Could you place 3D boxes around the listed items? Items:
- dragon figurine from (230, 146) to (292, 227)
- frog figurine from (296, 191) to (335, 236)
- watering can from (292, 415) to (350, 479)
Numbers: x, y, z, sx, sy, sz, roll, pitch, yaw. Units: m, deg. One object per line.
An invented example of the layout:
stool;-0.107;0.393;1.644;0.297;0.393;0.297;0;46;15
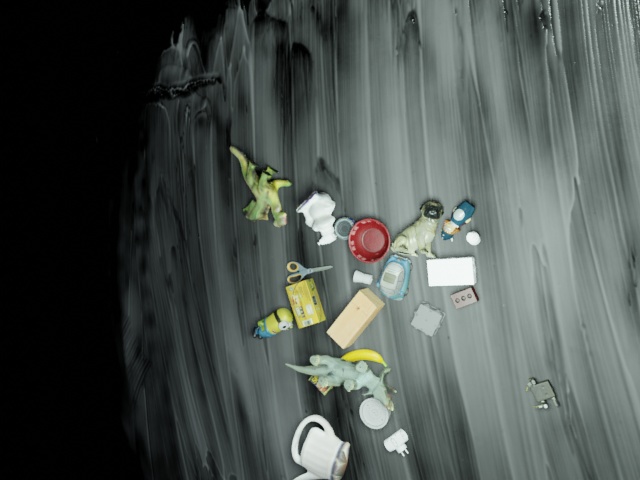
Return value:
dragon figurine;-0.259;-0.190;2.073;0.415;0.122;0.239;36;113;30
frog figurine;0.006;-0.098;1.942;0.137;0.123;0.159;-43;91;5
watering can;-0.012;0.834;1.929;0.225;0.104;0.346;17;96;23
